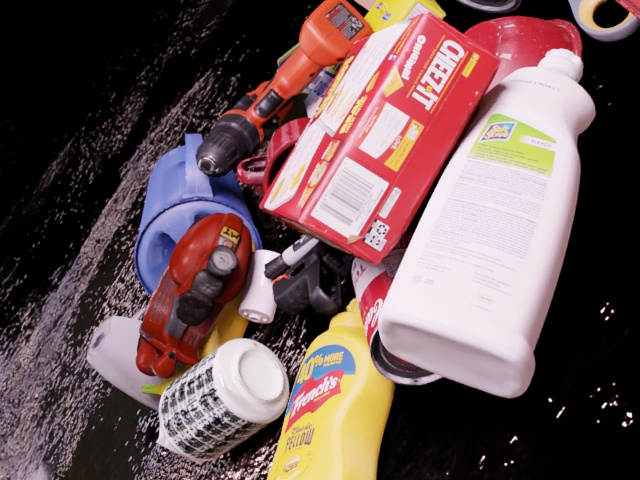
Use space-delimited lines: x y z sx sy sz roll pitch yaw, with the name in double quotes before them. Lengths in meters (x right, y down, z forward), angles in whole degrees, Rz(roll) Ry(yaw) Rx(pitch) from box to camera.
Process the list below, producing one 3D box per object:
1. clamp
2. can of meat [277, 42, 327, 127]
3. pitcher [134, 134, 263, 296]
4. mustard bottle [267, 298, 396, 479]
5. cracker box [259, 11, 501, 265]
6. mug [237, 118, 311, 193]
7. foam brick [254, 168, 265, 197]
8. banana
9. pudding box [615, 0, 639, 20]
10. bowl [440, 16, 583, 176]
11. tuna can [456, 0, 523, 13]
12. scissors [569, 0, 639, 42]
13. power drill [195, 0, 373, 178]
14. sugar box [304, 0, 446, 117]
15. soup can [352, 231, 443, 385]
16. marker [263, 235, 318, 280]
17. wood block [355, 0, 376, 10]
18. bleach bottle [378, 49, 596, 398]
"clamp" 0.005 0.024 0.913 0.164 0.036 0.210 -52 9 -35
"can of meat" -0.018 -0.178 1.235 0.102 0.057 0.084 -26 40 54
"pitcher" -0.140 -0.034 1.204 0.149 0.145 0.243 -45 22 11
"mustard bottle" 0.012 0.126 0.780 0.096 0.058 0.191 -31 34 48
"cracker box" 0.036 -0.073 0.797 0.164 0.072 0.214 -59 11 -1
"mug" -0.022 -0.069 1.038 0.081 0.117 0.093 -101 6 -66
"foam brick" -0.027 -0.077 1.129 0.078 0.051 0.053 -46 25 28
"banana" -0.109 0.090 1.078 0.198 0.070 0.037 -56 -20 1
"pudding box" 0.225 -0.200 0.707 0.039 0.090 0.113 -25 39 55
"bowl" 0.131 -0.121 0.851 0.162 0.055 0.162 -45 26 29
"tuna can" 0.142 -0.235 0.931 0.086 0.086 0.033 -3 60 64
"scissors" 0.182 -0.185 0.824 0.202 0.016 0.096 -7 61 48
"power drill" -0.039 -0.154 1.077 0.188 0.057 0.184 -41 10 36
"sugar box" 0.052 -0.188 1.112 0.176 0.048 0.093 -50 24 17
"soup can" 0.062 0.046 0.763 0.069 0.068 0.102 -50 25 21
"marker" -0.007 0.001 1.000 0.121 0.020 0.020 -36 30 23
"wood block" 0.093 -0.366 1.195 0.206 0.090 0.090 -38 30 42
"bleach bottle" 0.129 -0.027 0.704 0.068 0.103 0.250 79 -146 -57
